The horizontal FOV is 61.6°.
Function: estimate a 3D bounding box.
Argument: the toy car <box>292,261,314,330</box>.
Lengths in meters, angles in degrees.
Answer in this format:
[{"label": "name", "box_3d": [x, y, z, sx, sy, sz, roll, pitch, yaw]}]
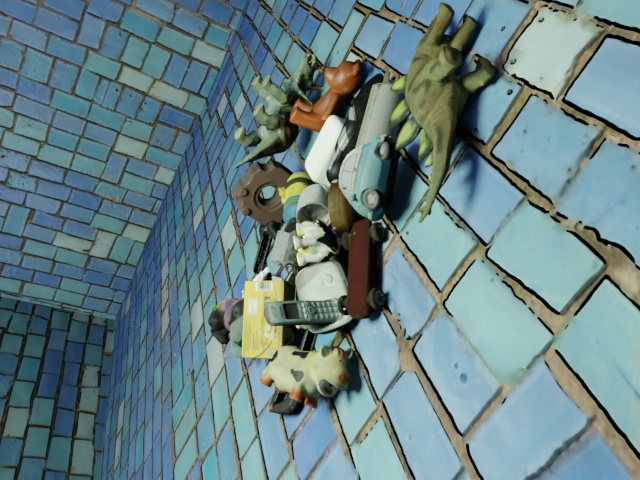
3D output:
[{"label": "toy car", "box_3d": [-0.022, 0.103, 1.177, 0.073, 0.056, 0.202, -31, 42, 33]}]

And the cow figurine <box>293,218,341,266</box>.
[{"label": "cow figurine", "box_3d": [-0.003, -0.006, 1.139, 0.167, 0.098, 0.068, -82, -16, -69]}]

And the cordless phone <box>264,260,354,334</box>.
[{"label": "cordless phone", "box_3d": [-0.032, 0.111, 1.043, 0.088, 0.184, 0.147, -52, 44, 44]}]

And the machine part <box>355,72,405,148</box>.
[{"label": "machine part", "box_3d": [0.122, -0.226, 1.093, 0.079, 0.079, 0.243, 2, 76, 63]}]

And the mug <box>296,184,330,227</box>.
[{"label": "mug", "box_3d": [-0.003, -0.088, 1.246, 0.110, 0.080, 0.107, -24, 35, 17]}]

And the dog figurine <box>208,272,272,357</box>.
[{"label": "dog figurine", "box_3d": [-0.186, 0.165, 1.333, 0.192, 0.108, 0.219, 36, 125, 29]}]

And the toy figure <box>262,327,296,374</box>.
[{"label": "toy figure", "box_3d": [-0.090, 0.248, 1.231, 0.064, 0.058, 0.154, 171, 109, -67]}]

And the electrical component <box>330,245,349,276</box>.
[{"label": "electrical component", "box_3d": [0.046, 0.037, 1.136, 0.063, 0.021, 0.094, -64, 26, 14]}]

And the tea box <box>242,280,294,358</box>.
[{"label": "tea box", "box_3d": [-0.114, 0.176, 1.188, 0.098, 0.068, 0.169, 0, 80, 18]}]

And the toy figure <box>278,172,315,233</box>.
[{"label": "toy figure", "box_3d": [-0.050, -0.092, 1.343, 0.089, 0.082, 0.180, -32, 36, 27]}]

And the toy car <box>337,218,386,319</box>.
[{"label": "toy car", "box_3d": [0.083, 0.054, 1.019, 0.089, 0.053, 0.202, -22, 52, 40]}]

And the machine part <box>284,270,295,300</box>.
[{"label": "machine part", "box_3d": [-0.053, 0.110, 1.270, 0.084, 0.039, 0.139, -54, 29, 17]}]

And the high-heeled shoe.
[{"label": "high-heeled shoe", "box_3d": [0.081, -0.239, 1.199, 0.145, 0.086, 0.248, 163, 130, -77]}]

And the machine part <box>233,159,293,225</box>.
[{"label": "machine part", "box_3d": [-0.138, -0.124, 1.428, 0.179, 0.179, 0.056, -62, 31, 20]}]

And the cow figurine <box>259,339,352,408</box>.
[{"label": "cow figurine", "box_3d": [-0.018, 0.246, 1.019, 0.195, 0.085, 0.127, 3, 67, 49]}]

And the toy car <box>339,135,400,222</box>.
[{"label": "toy car", "box_3d": [0.087, -0.119, 1.008, 0.109, 0.103, 0.161, -23, -58, -69]}]

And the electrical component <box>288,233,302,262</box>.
[{"label": "electrical component", "box_3d": [-0.042, 0.011, 1.271, 0.078, 0.045, 0.102, -76, 5, -56]}]

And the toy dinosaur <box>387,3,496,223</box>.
[{"label": "toy dinosaur", "box_3d": [0.202, -0.247, 0.931, 0.198, 0.105, 0.471, 127, 158, -49]}]

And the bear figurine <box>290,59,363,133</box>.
[{"label": "bear figurine", "box_3d": [0.020, -0.365, 1.324, 0.120, 0.132, 0.195, -83, 16, -59]}]

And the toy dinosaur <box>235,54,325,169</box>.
[{"label": "toy dinosaur", "box_3d": [-0.111, -0.321, 1.458, 0.131, 0.192, 0.405, -12, 56, 53]}]
